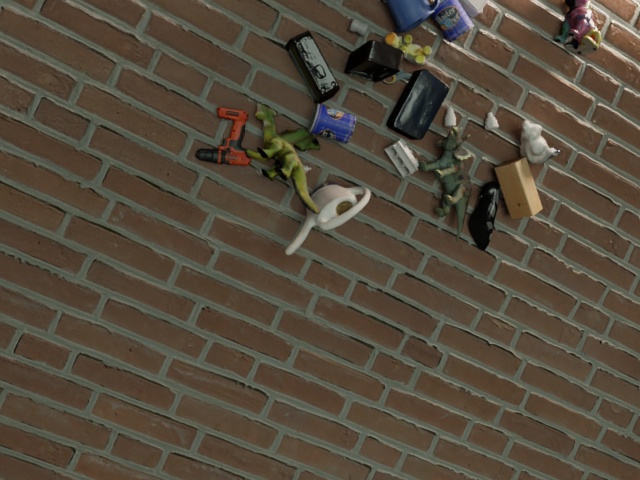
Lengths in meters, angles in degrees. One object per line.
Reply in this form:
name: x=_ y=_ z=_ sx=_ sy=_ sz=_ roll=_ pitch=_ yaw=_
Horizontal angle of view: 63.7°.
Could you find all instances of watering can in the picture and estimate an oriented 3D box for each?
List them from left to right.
watering can: x=0.005 y=-0.087 z=1.725 sx=0.349 sy=0.102 sz=0.227 roll=-33 pitch=29 yaw=-6

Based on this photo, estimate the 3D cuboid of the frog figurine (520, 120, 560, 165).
frog figurine: x=0.780 y=-0.355 z=1.892 sx=0.158 sy=0.141 sz=0.121 roll=33 pitch=-62 yaw=-30

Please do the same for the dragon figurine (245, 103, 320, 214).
dragon figurine: x=-0.088 y=-0.289 z=1.719 sx=0.247 sy=0.410 sz=0.120 roll=-44 pitch=0 yaw=-31
